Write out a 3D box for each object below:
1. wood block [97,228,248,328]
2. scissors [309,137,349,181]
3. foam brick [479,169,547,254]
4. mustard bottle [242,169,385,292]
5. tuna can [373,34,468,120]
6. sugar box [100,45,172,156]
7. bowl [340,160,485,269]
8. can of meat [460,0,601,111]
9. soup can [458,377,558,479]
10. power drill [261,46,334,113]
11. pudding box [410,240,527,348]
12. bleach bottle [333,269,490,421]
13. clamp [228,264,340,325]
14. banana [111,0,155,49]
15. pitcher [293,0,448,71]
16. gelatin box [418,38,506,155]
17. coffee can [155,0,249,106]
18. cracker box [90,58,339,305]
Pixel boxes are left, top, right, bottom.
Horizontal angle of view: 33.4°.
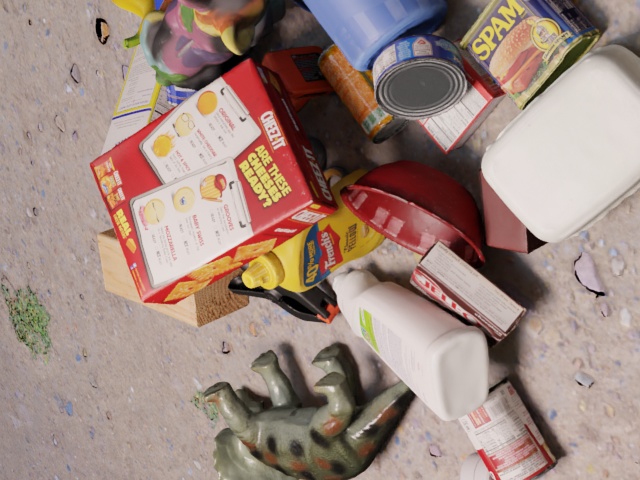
[{"bbox_3d":[-0.201,0.039,1.444,0.206,0.090,0.090,16,119,43],"label":"wood block"},{"bbox_3d":[-0.004,-0.023,1.257,0.096,0.016,0.202,28,127,37],"label":"scissors"},{"bbox_3d":[0.189,-0.034,1.013,0.051,0.052,0.078,12,118,44],"label":"foam brick"},{"bbox_3d":[-0.007,0.002,1.131,0.058,0.191,0.096,31,135,33],"label":"mustard bottle"},{"bbox_3d":[0.092,-0.151,0.989,0.086,0.086,0.034,-48,38,48],"label":"tuna can"},{"bbox_3d":[-0.211,-0.169,1.317,0.094,0.048,0.176,-3,69,49],"label":"sugar box"},{"bbox_3d":[0.103,-0.033,1.069,0.162,0.055,0.162,28,168,6],"label":"bowl"},{"bbox_3d":[0.186,-0.178,0.945,0.084,0.057,0.102,51,139,13],"label":"can of meat"},{"bbox_3d":[0.192,0.203,1.111,0.069,0.068,0.102,-39,78,49],"label":"soup can"},{"bbox_3d":[-0.078,-0.134,1.170,0.188,0.184,0.057,-37,80,40],"label":"power drill"},{"bbox_3d":[0.145,0.055,1.066,0.113,0.039,0.090,37,170,8],"label":"pudding box"},{"bbox_3d":[0.083,0.089,1.144,0.251,0.068,0.102,39,145,54],"label":"bleach bottle"},{"bbox_3d":[-0.057,0.050,1.299,0.172,0.039,0.120,18,156,27],"label":"clamp"},{"bbox_3d":[-0.217,-0.282,1.310,0.198,0.069,0.037,-119,29,-58],"label":"banana"},{"bbox_3d":[0.012,-0.284,1.036,0.145,0.149,0.243,-34,84,13],"label":"pitcher"},{"bbox_3d":[0.130,-0.140,1.043,0.073,0.030,0.089,52,137,15],"label":"gelatin box"},{"bbox_3d":[-0.134,-0.233,1.231,0.103,0.102,0.140,16,120,42],"label":"coffee can"},{"bbox_3d":[-0.109,-0.054,1.070,0.214,0.072,0.164,-30,73,20],"label":"cracker box"}]
